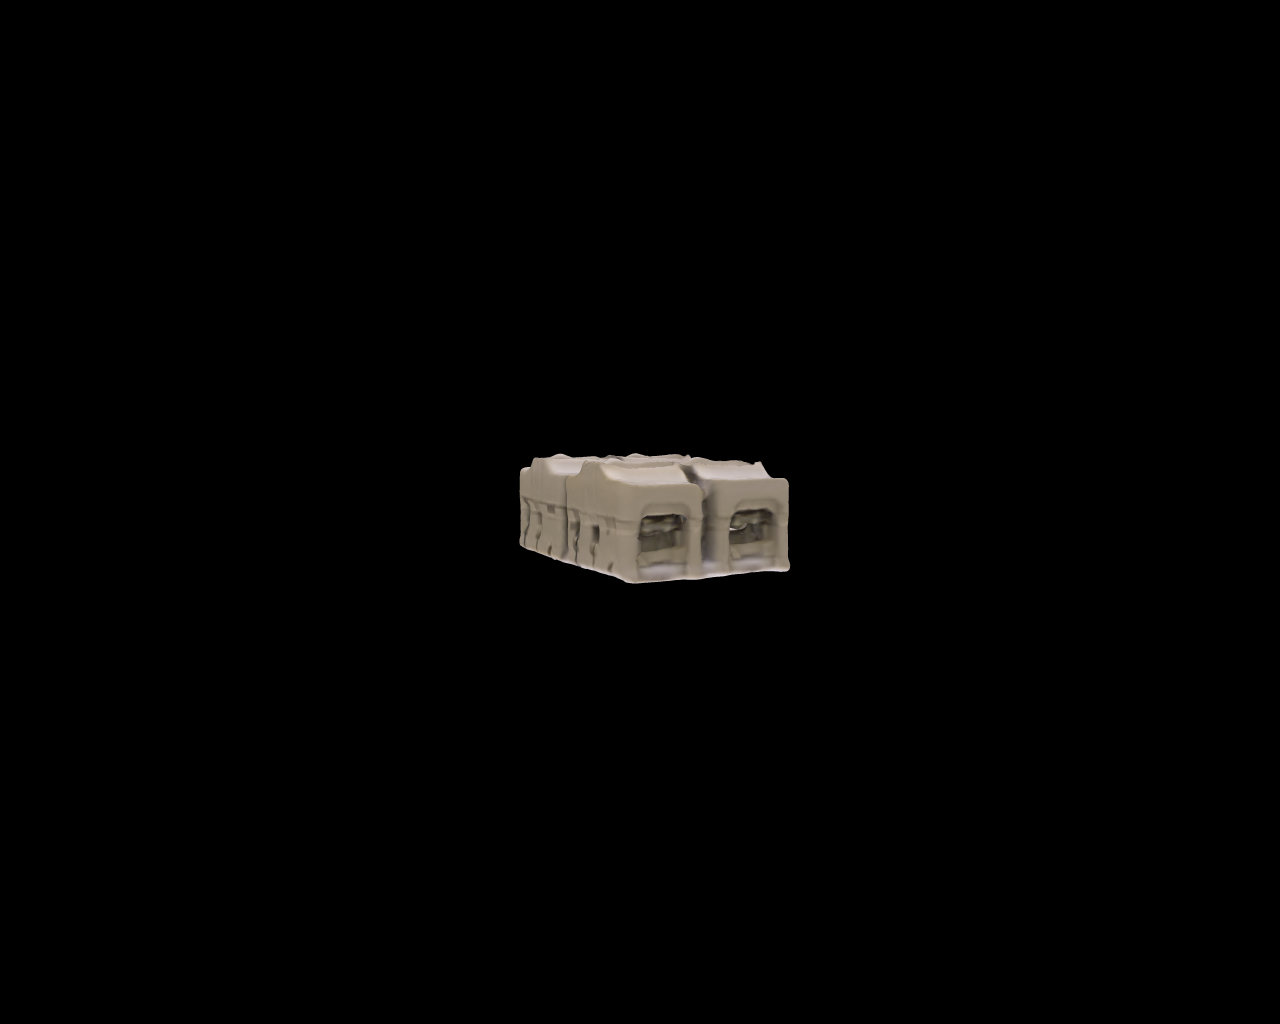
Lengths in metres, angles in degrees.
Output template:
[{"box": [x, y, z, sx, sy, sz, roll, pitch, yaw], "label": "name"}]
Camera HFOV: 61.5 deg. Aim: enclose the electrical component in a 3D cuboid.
[{"box": [0.001, -0.003, 0.650, 0.105, 0.060, 0.186, -2, 5, -24], "label": "electrical component"}]
